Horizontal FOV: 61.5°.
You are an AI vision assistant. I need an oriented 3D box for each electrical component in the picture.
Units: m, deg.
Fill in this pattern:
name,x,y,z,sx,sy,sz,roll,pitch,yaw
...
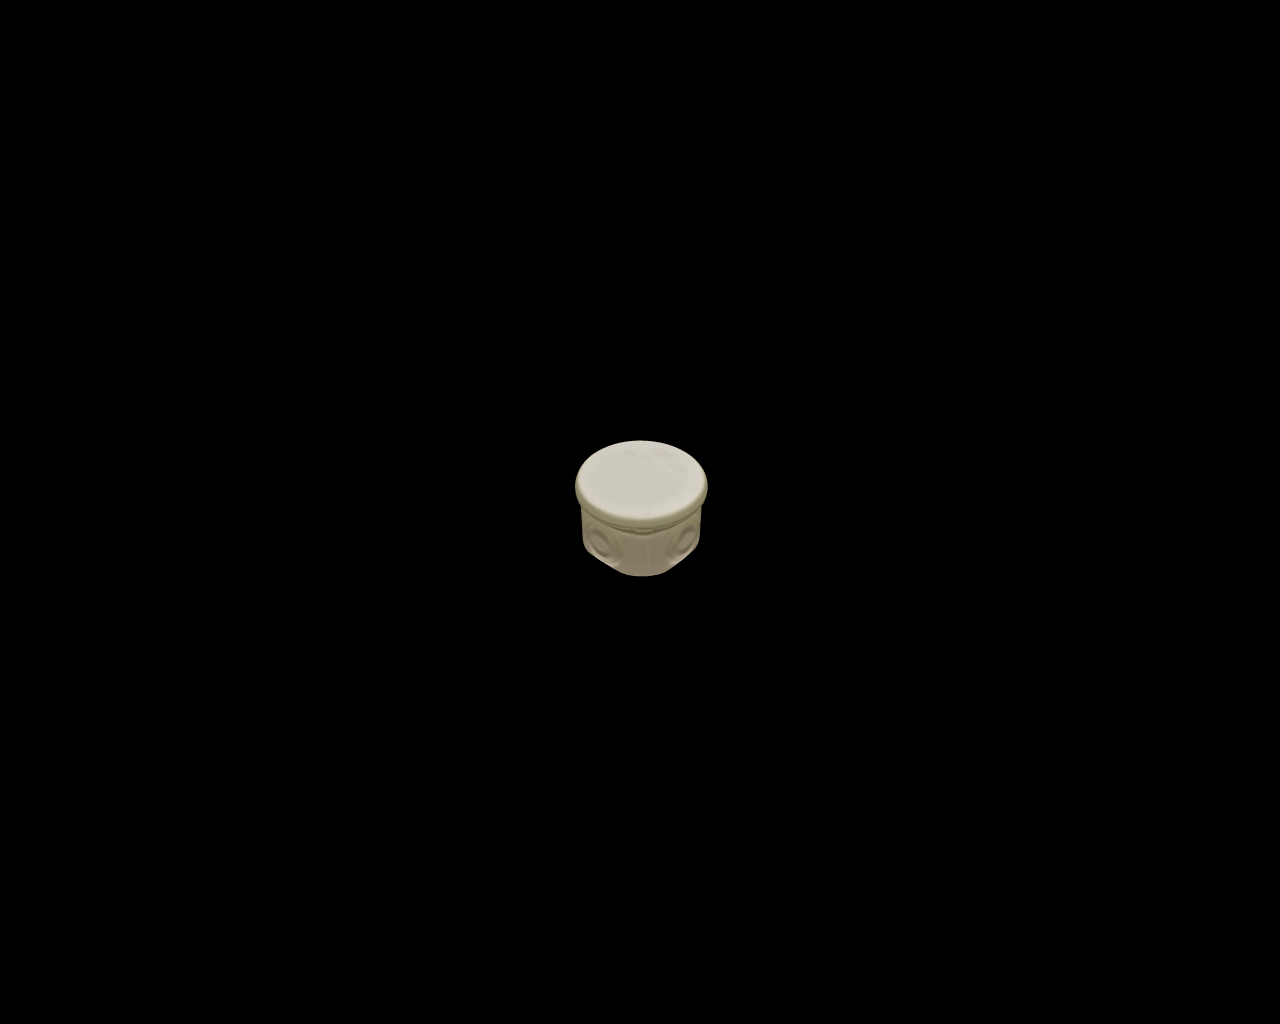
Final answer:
name,x,y,z,sx,sy,sz,roll,pitch,yaw
electrical component,0.001,-0.003,0.650,0.080,0.050,0.080,0,40,0
